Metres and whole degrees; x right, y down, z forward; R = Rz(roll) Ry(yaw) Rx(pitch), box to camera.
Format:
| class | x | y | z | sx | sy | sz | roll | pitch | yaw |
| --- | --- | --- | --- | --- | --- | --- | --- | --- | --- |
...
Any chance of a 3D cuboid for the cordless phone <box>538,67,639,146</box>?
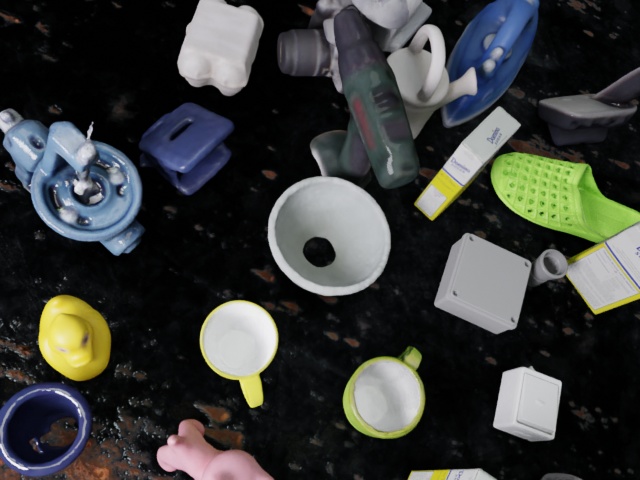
| class | x | y | z | sx | sy | sz | roll | pitch | yaw |
| --- | --- | --- | --- | --- | --- | --- | --- | --- | --- |
| cordless phone | 0.459 | -0.236 | 0.921 | 0.148 | 0.185 | 0.094 | -13 | 73 | -18 |

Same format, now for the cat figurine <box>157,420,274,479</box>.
| class | x | y | z | sx | sy | sz | roll | pitch | yaw |
| --- | --- | --- | --- | --- | --- | --- | --- | --- | --- |
| cat figurine | -0.116 | 0.251 | 0.628 | 0.128 | 0.117 | 0.067 | 35 | 66 | 1 |

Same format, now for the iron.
| class | x | y | z | sx | sy | sz | roll | pitch | yaw |
| --- | --- | --- | --- | --- | --- | --- | --- | --- | --- |
| iron | 0.284 | -0.306 | 0.928 | 0.118 | 0.141 | 0.258 | 32 | 65 | 0 |

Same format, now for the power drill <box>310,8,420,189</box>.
| class | x | y | z | sx | sy | sz | roll | pitch | yaw |
| --- | --- | --- | --- | --- | --- | --- | --- | --- | --- |
| power drill | 0.051 | -0.158 | 0.777 | 0.076 | 0.208 | 0.229 | -19 | 75 | -19 |

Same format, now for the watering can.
| class | x | y | z | sx | sy | sz | roll | pitch | yaw |
| --- | --- | --- | --- | --- | --- | --- | --- | --- | --- |
| watering can | 0.143 | -0.232 | 0.836 | 0.173 | 0.194 | 0.101 | -20 | 75 | -20 |

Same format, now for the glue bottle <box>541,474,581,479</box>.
| class | x | y | z | sx | sy | sz | roll | pitch | yaw |
| --- | --- | --- | --- | --- | --- | --- | --- | --- | --- |
| glue bottle | 0.309 | 0.316 | 0.679 | 0.078 | 0.173 | 0.037 | -40 | 83 | -23 |

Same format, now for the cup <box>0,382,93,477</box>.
| class | x | y | z | sx | sy | sz | roll | pitch | yaw |
| --- | --- | --- | --- | --- | --- | --- | --- | --- | --- |
| cup | -0.300 | 0.204 | 0.613 | 0.118 | 0.095 | 0.091 | 3 | 69 | -13 |

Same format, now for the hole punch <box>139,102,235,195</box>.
| class | x | y | z | sx | sy | sz | roll | pitch | yaw |
| --- | --- | --- | --- | --- | --- | --- | --- | --- | --- |
| hole punch | -0.182 | -0.132 | 0.773 | 0.101 | 0.091 | 0.109 | 39 | 66 | 3 |

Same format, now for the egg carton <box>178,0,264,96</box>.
| class | x | y | z | sx | sy | sz | roll | pitch | yaw |
| --- | --- | --- | --- | --- | --- | --- | --- | --- | --- |
| egg carton | -0.147 | -0.292 | 0.854 | 0.107 | 0.069 | 0.150 | 14 | 67 | -8 |

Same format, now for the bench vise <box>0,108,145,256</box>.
| class | x | y | z | sx | sy | sz | roll | pitch | yaw |
| --- | --- | --- | --- | --- | --- | --- | --- | --- | --- |
| bench vise | -0.300 | -0.080 | 0.653 | 0.207 | 0.219 | 0.121 | 24 | 66 | -4 |

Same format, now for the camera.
| class | x | y | z | sx | sy | sz | roll | pitch | yaw |
| --- | --- | --- | --- | --- | --- | --- | --- | --- | --- |
| camera | 0.005 | -0.309 | 0.882 | 0.137 | 0.100 | 0.143 | -6 | 71 | -16 |

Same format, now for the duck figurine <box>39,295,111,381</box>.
| class | x | y | z | sx | sy | sz | roll | pitch | yaw |
| --- | --- | --- | --- | --- | --- | --- | --- | --- | --- |
| duck figurine | -0.286 | 0.107 | 0.658 | 0.078 | 0.086 | 0.104 | -24 | 77 | -21 |

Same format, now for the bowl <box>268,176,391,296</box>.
| class | x | y | z | sx | sy | sz | roll | pitch | yaw |
| --- | --- | --- | --- | --- | --- | --- | --- | --- | --- |
| bowl | 0.007 | 0.003 | 0.777 | 0.168 | 0.074 | 0.167 | 5 | 69 | -12 |

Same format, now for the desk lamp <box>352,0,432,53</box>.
| class | x | y | z | sx | sy | sz | roll | pitch | yaw |
| --- | --- | --- | --- | --- | --- | --- | --- | --- | --- |
| desk lamp | 0.118 | -0.393 | 0.880 | 0.118 | 0.213 | 0.203 | 37 | 66 | 2 |
